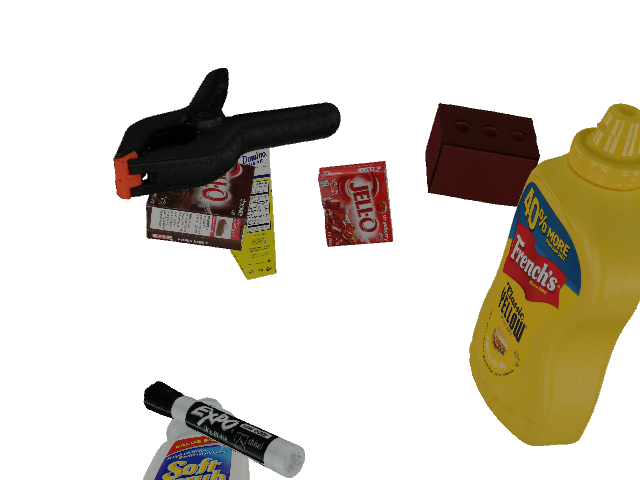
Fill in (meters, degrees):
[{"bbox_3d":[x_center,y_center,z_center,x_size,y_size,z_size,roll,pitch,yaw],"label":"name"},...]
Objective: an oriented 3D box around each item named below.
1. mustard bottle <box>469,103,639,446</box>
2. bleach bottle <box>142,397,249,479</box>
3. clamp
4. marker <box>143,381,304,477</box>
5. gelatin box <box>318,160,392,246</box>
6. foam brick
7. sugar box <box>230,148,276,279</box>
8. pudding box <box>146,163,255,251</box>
[{"bbox_3d":[0.134,0.014,0.574,0.058,0.192,0.096,1,37,-15],"label":"mustard bottle"},{"bbox_3d":[-0.110,0.210,0.889,0.102,0.068,0.251,-2,24,-1],"label":"bleach bottle"},{"bbox_3d":[-0.083,-0.078,0.746,0.171,0.039,0.120,-24,34,-37],"label":"clamp"},{"bbox_3d":[-0.060,0.109,0.627,0.121,0.020,0.020,17,10,37],"label":"marker"},{"bbox_3d":[0.039,-0.039,1.159,0.073,0.089,0.030,-4,29,6],"label":"gelatin box"},{"bbox_3d":[0.125,-0.066,0.830,0.078,0.051,0.053,8,42,-5],"label":"foam brick"},{"bbox_3d":[-0.089,-0.051,1.319,0.048,0.176,0.093,-12,25,-15],"label":"sugar box"},{"bbox_3d":[-0.109,-0.037,0.982,0.090,0.039,0.113,7,31,-3],"label":"pudding box"}]
